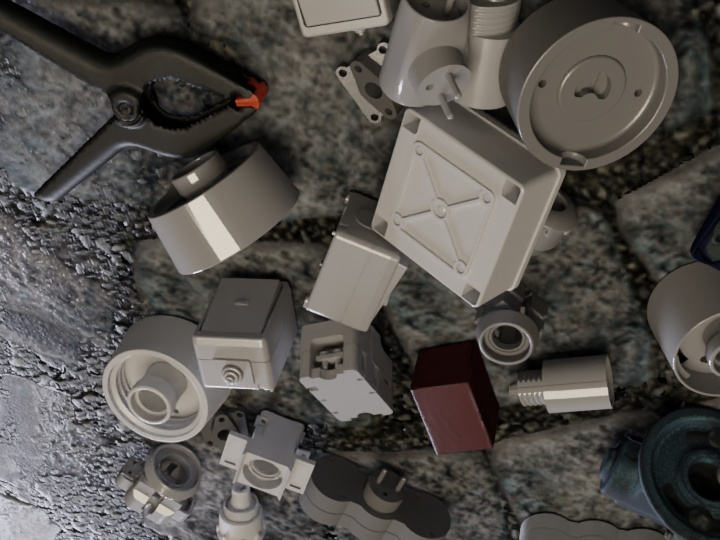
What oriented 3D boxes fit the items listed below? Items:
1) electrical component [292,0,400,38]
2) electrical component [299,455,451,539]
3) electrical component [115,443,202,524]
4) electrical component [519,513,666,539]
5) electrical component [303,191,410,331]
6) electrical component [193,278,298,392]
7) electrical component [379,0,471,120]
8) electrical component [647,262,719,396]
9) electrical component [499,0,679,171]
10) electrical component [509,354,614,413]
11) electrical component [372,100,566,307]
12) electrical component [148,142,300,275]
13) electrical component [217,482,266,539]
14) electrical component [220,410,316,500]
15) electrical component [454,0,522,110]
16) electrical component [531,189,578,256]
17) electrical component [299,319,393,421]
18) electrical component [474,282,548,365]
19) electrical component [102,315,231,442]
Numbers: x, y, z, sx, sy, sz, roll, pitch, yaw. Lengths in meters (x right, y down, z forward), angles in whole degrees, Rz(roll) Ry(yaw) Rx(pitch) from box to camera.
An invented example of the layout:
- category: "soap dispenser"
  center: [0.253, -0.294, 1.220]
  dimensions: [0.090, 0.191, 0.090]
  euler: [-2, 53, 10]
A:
- category: "electrical component"
  center: [-0.012, -0.193, 0.694]
  dimensions: [0.062, 0.061, 0.096]
  euler: [-5, 124, 18]
- category: "electrical component"
  center: [0.019, 0.207, 0.981]
  dimensions: [0.138, 0.052, 0.073]
  euler: [23, 127, -3]
- category: "electrical component"
  center: [-0.186, 0.201, 1.027]
  dimensions: [0.078, 0.058, 0.057]
  euler: [34, 129, -11]
- category: "electrical component"
  center: [0.211, 0.269, 0.964]
  dimensions: [0.138, 0.073, 0.052]
  euler: [7, 127, 9]
- category: "electrical component"
  center: [0.000, 0.000, 0.830]
  dimensions: [0.061, 0.061, 0.096]
  euler: [22, 128, -2]
- category: "electrical component"
  center: [-0.094, 0.053, 0.870]
  dimensions: [0.062, 0.096, 0.061]
  euler: [2, 125, 13]
- category: "electrical component"
  center: [0.047, -0.132, 0.688]
  dimensions: [0.044, 0.079, 0.077]
  euler: [-11, 149, -19]
- category: "electrical component"
  center: [0.273, 0.045, 0.808]
  dimensions: [0.099, 0.064, 0.099]
  euler: [-1, 129, -1]
- category: "electrical component"
  center: [0.142, -0.126, 0.695]
  dimensions: [0.108, 0.060, 0.108]
  euler: [-9, 129, -11]
- category: "electrical component"
  center: [0.161, 0.093, 0.869]
  dimensions: [0.081, 0.043, 0.043]
  euler: [-7, 123, 19]
- category: "electrical component"
  center: [0.073, -0.050, 0.751]
  dimensions: [0.109, 0.056, 0.108]
  euler: [39, 133, 26]
- category: "electrical component"
  center: [-0.106, -0.053, 0.794]
  dimensions: [0.108, 0.108, 0.060]
  euler: [-23, 111, 28]
- category: "electrical component"
  center: [-0.115, 0.233, 1.041]
  dimensions: [0.048, 0.048, 0.062]
  euler: [8, 121, 8]
- category: "electrical component"
  center: [-0.080, 0.164, 0.969]
  dimensions: [0.081, 0.063, 0.042]
  euler: [21, 126, -1]
- category: "electrical component"
  center: [0.085, -0.152, 0.710]
  dimensions: [0.043, 0.043, 0.081]
  euler: [10, 127, 7]
- category: "electrical component"
  center: [0.127, -0.031, 0.788]
  dimensions: [0.048, 0.048, 0.062]
  euler: [25, 134, -5]
- category: "electrical component"
  center: [-0.010, 0.079, 0.882]
  dimensions: [0.050, 0.055, 0.089]
  euler: [-11, 147, 18]
- category: "electrical component"
  center: [0.116, 0.040, 0.834]
  dimensions: [0.066, 0.055, 0.048]
  euler: [40, 125, -15]
- category: "electrical component"
  center: [-0.173, 0.101, 0.941]
  dimensions: [0.108, 0.060, 0.108]
  euler: [8, 122, 13]
